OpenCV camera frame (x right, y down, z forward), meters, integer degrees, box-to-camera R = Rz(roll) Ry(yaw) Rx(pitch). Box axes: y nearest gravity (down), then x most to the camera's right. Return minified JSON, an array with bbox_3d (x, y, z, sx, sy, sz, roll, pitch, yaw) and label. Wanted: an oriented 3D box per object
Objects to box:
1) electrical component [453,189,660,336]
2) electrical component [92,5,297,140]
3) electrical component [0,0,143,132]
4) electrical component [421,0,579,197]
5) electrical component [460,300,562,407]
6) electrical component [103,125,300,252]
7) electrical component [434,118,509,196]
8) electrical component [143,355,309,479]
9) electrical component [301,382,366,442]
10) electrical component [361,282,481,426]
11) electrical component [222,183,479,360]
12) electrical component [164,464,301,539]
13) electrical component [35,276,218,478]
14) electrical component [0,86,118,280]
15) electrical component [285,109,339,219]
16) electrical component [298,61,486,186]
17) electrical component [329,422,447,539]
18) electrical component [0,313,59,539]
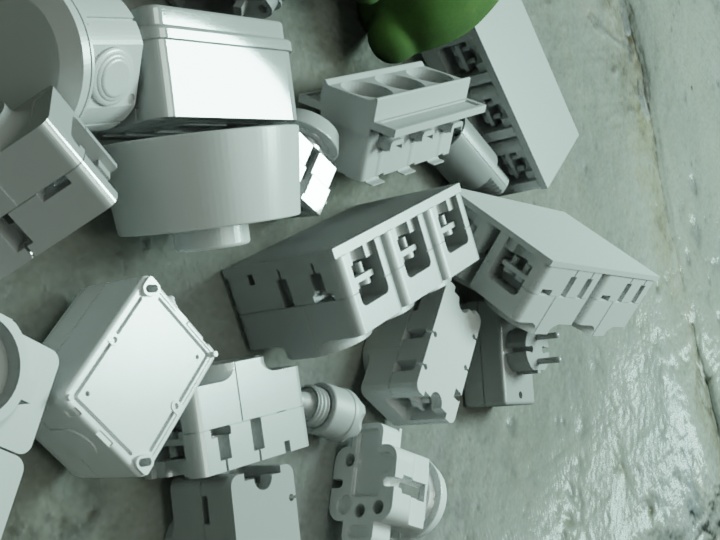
[{"bbox_3d":[0.142,-0.003,0.848,0.186,0.105,0.060,6,118,-52],"label":"electrical component"},{"bbox_3d":[-0.097,-0.106,0.595,0.113,0.078,0.057,-9,92,-53],"label":"electrical component"},{"bbox_3d":[-0.150,-0.103,0.526,0.051,0.080,0.080,-19,98,-57],"label":"electrical component"},{"bbox_3d":[0.114,-0.147,0.890,0.150,0.062,0.089,61,41,-24],"label":"electrical component"},{"bbox_3d":[0.123,0.064,0.845,0.047,0.076,0.083,8,76,-52],"label":"electrical component"},{"bbox_3d":[-0.083,-0.042,0.579,0.108,0.108,0.060,-14,99,-53],"label":"electrical component"},{"bbox_3d":[0.086,-0.085,0.855,0.081,0.043,0.043,43,51,-38],"label":"electrical component"},{"bbox_3d":[-0.077,0.080,0.602,0.089,0.050,0.055,-6,88,-53],"label":"electrical component"},{"bbox_3d":[-0.027,0.087,0.680,0.061,0.035,0.035,25,63,-44],"label":"electrical component"},{"bbox_3d":[0.040,0.059,0.754,0.050,0.056,0.089,47,48,-36],"label":"electrical component"},{"bbox_3d":[0.000,0.000,0.687,0.150,0.089,0.061,-30,106,-51],"label":"electrical component"},{"bbox_3d":[-0.069,0.155,0.591,0.050,0.056,0.089,-1,83,-52],"label":"electrical component"},{"bbox_3d":[-0.123,0.049,0.540,0.061,0.061,0.096,54,45,-31],"label":"electrical component"},{"bbox_3d":[-0.162,-0.036,0.480,0.055,0.089,0.050,54,6,-30],"label":"electrical component"},{"bbox_3d":[-0.042,-0.069,0.686,0.066,0.048,0.055,42,58,-39],"label":"electrical component"},{"bbox_3d":[0.023,-0.104,0.755,0.121,0.079,0.063,-24,132,-52],"label":"electrical component"},{"bbox_3d":[0.020,0.146,0.709,0.057,0.058,0.078,28,61,-43],"label":"electrical component"},{"bbox_3d":[-0.193,0.087,0.441,0.089,0.062,0.150,37,54,-42],"label":"electrical component"}]
